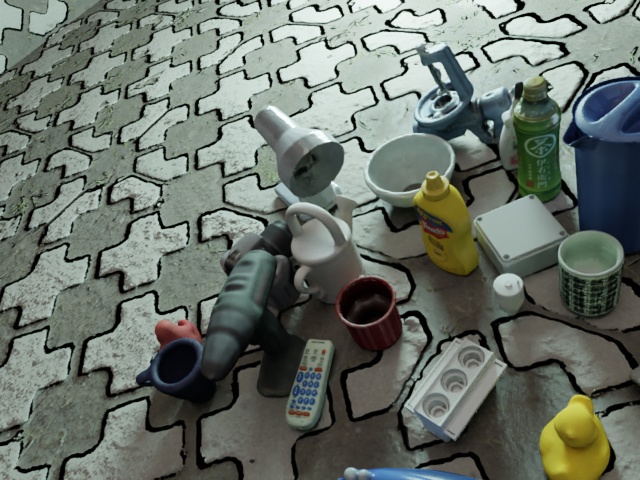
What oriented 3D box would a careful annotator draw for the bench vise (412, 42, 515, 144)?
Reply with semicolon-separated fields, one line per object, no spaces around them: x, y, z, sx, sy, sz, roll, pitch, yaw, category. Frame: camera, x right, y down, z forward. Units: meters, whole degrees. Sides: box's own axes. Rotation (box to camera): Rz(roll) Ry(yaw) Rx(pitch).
0.260;-0.279;1.053;0.207;0.220;0.121;-16;46;10;bench vise

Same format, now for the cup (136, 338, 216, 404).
-0.215;0.218;0.891;0.117;0.095;0.091;-20;45;5;cup

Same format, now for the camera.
-0.089;0.029;1.005;0.142;0.101;0.137;23;62;37;camera

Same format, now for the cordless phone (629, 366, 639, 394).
0.435;0.122;0.637;0.147;0.185;0.094;-25;45;0;cordless phone

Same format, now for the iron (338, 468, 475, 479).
0.110;0.299;0.646;0.257;0.142;0.119;4;52;26;iron

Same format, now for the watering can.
0.007;0.003;0.922;0.100;0.194;0.173;-5;48;19;watering can

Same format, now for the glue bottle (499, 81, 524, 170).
0.342;-0.196;0.975;0.078;0.173;0.037;-15;46;11;glue bottle

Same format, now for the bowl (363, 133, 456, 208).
0.167;-0.114;1.045;0.167;0.075;0.167;-12;46;13;bowl

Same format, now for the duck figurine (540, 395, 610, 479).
0.296;0.231;0.667;0.077;0.086;0.105;12;55;31;duck figurine

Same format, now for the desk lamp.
-0.038;-0.136;1.054;0.118;0.214;0.202;-37;46;-11;desk lamp

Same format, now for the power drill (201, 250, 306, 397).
-0.090;0.139;0.829;0.075;0.209;0.229;-8;47;17;power drill

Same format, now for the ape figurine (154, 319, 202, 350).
-0.242;0.164;0.954;0.075;0.092;0.078;29;66;39;ape figurine
